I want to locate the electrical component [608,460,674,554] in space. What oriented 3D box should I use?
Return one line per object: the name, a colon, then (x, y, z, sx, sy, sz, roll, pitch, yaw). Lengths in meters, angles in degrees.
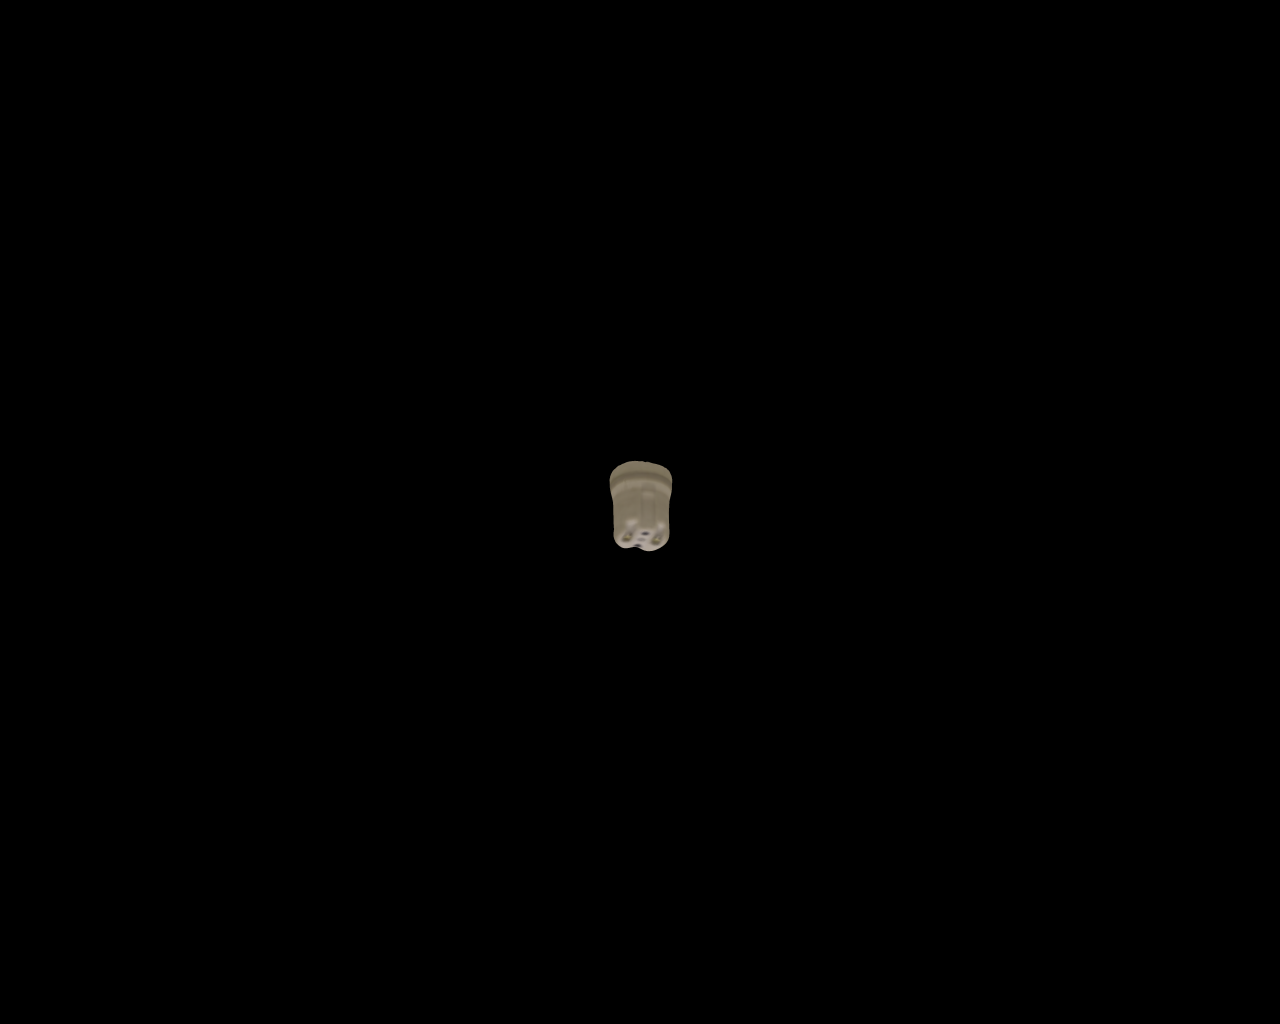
electrical component: (0.001, -0.003, 0.650, 0.040, 0.046, 0.040, 0, -26, 0)
